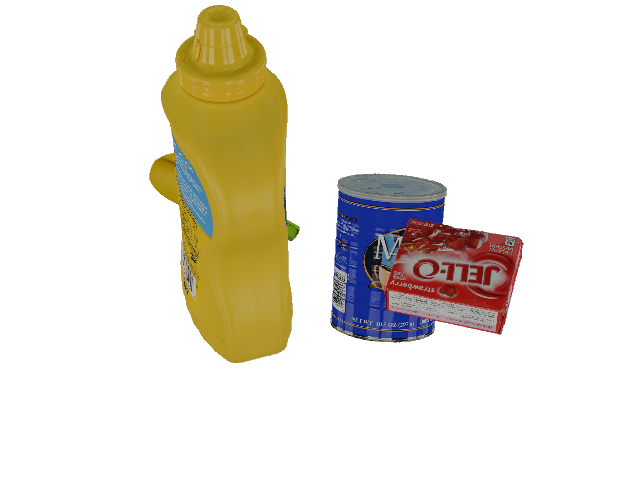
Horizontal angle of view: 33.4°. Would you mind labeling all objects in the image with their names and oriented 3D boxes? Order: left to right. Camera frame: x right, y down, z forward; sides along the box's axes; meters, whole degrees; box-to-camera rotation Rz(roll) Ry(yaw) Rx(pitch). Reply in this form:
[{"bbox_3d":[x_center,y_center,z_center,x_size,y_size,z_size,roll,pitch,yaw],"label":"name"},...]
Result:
[{"bbox_3d":[-0.094,-0.037,0.818,0.069,0.037,0.198,43,-9,-35],"label":"banana"},{"bbox_3d":[-0.046,-0.032,0.534,0.058,0.192,0.096,-12,47,-12],"label":"mustard bottle"},{"bbox_3d":[0.064,0.014,1.019,0.103,0.140,0.103,3,14,-1],"label":"coffee can"},{"bbox_3d":[0.099,0.025,0.790,0.089,0.073,0.030,11,-40,14],"label":"gelatin box"}]
